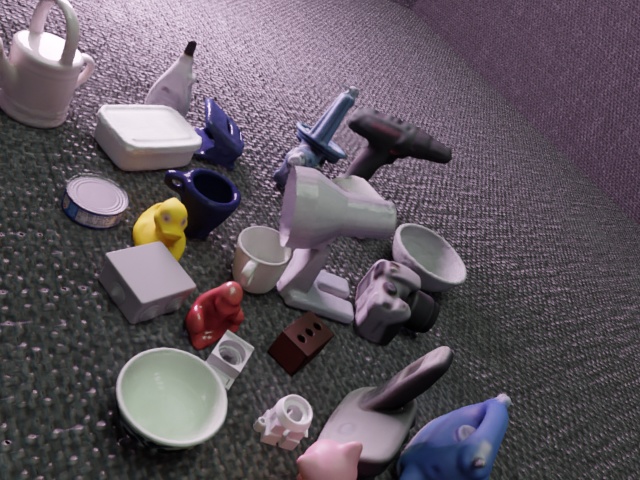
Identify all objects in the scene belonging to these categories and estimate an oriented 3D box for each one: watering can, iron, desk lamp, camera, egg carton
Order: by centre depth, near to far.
[{"bbox_3d":[0.211,0.276,0.789,0.118,0.141,0.259,43,32,12],"label":"iron"},{"bbox_3d":[-0.419,-0.274,0.867,0.101,0.194,0.173,34,32,-2],"label":"watering can"},{"bbox_3d":[0.008,0.003,0.888,0.204,0.213,0.118,21,35,-23],"label":"desk lamp"},{"bbox_3d":[0.139,0.109,0.980,0.137,0.100,0.143,29,32,-11],"label":"camera"},{"bbox_3d":[0.078,-0.071,1.189,0.150,0.069,0.107,49,34,20],"label":"egg carton"}]

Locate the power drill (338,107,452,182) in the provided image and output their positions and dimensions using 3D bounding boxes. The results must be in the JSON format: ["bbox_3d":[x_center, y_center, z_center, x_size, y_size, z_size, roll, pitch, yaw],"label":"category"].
[{"bbox_3d":[0.142,-0.175,1.254,0.229,0.208,0.076,35,32,-1],"label":"power drill"}]

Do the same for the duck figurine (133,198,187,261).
[{"bbox_3d":[-0.222,-0.023,0.827,0.078,0.086,0.104,12,39,-33],"label":"duck figurine"}]

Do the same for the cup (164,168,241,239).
[{"bbox_3d":[-0.193,-0.053,0.885,0.118,0.095,0.091,23,34,-20],"label":"cup"}]

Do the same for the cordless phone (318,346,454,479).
[{"bbox_3d":[0.088,0.210,0.718,0.094,0.185,0.148,38,32,4],"label":"cordless phone"}]

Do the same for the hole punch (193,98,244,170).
[{"bbox_3d":[-0.189,-0.204,1.091,0.101,0.091,0.108,18,36,-26],"label":"hole punch"}]

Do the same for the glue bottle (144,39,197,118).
[{"bbox_3d":[-0.264,-0.292,1.058,0.078,0.173,0.037,28,32,-11],"label":"glue bottle"}]

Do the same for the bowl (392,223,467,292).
[{"bbox_3d":[0.206,0.048,1.148,0.168,0.074,0.167,25,33,-17],"label":"bowl"}]

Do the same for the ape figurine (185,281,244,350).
[{"bbox_3d":[-0.132,0.091,0.755,0.078,0.092,0.076,18,36,-26],"label":"ape figurine"}]

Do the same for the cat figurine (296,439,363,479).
[{"bbox_3d":[0.023,0.273,0.638,0.128,0.117,0.067,32,32,-5],"label":"cat figurine"}]

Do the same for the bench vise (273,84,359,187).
[{"bbox_3d":[0.009,-0.197,1.146,0.122,0.219,0.207,27,33,-13],"label":"bench vise"}]
